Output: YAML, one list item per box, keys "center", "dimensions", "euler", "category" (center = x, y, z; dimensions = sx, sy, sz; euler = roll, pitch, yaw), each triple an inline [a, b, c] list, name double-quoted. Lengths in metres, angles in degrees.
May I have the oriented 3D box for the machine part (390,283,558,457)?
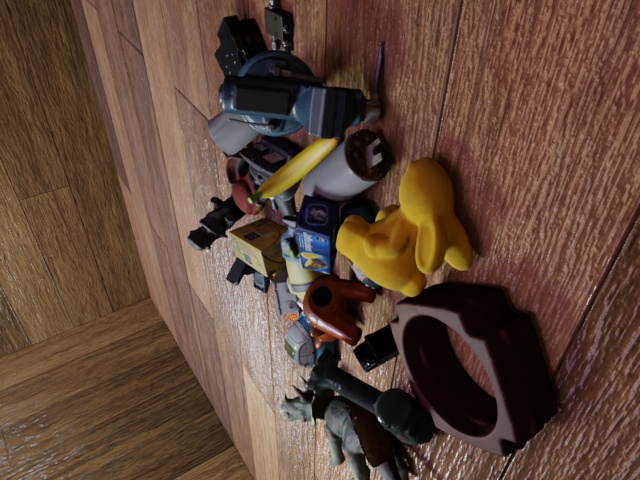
- center: [0.195, 0.161, 0.707]
  dimensions: [0.201, 0.087, 0.200]
  euler: [-4, 107, 65]
  category: "machine part"

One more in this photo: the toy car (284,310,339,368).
- center: [-0.025, 0.223, 1.171]
  dimensions: [0.109, 0.103, 0.161]
  euler: [44, 148, 39]
  category: "toy car"

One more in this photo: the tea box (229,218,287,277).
- center: [-0.122, 0.012, 1.195]
  dimensions: [0.170, 0.098, 0.068]
  euler: [24, 132, 53]
  category: "tea box"

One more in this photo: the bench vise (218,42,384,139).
- center: [-0.026, -0.211, 0.778]
  dimensions: [0.241, 0.224, 0.128]
  euler: [-95, -1, -67]
  category: "bench vise"

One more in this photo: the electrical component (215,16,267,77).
- center: [-0.146, -0.342, 1.000]
  dimensions: [0.134, 0.058, 0.115]
  euler: [66, 153, 3]
  category: "electrical component"

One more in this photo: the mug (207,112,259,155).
- center: [-0.149, -0.227, 1.061]
  dimensions: [0.107, 0.109, 0.081]
  euler: [-30, 79, 22]
  category: "mug"

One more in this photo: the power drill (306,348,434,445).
- center: [0.086, 0.266, 0.881]
  dimensions: [0.207, 0.086, 0.231]
  euler: [30, 167, 24]
  category: "power drill"

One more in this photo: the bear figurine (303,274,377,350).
- center: [0.035, 0.145, 0.990]
  dimensions: [0.132, 0.120, 0.195]
  euler: [16, 156, 19]
  category: "bear figurine"

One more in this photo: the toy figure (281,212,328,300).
- center: [-0.030, 0.038, 1.052]
  dimensions: [0.089, 0.082, 0.179]
  euler: [-140, 40, -58]
  category: "toy figure"

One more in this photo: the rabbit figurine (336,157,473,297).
- center: [0.116, -0.018, 0.689]
  dimensions: [0.162, 0.122, 0.173]
  euler: [55, 134, 39]
  category: "rabbit figurine"

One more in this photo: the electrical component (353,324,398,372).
- center: [0.098, 0.192, 0.935]
  dimensions: [0.048, 0.075, 0.119]
  euler: [57, 149, 22]
  category: "electrical component"

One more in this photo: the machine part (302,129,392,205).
- center: [0.036, -0.101, 0.816]
  dimensions: [0.079, 0.079, 0.243]
  euler: [67, 156, 2]
  category: "machine part"

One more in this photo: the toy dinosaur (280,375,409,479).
- center: [0.074, 0.392, 1.111]
  dimensions: [0.405, 0.131, 0.192]
  euler: [7, 117, 55]
  category: "toy dinosaur"

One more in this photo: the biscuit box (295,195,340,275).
- center: [-0.002, -0.003, 0.902]
  dimensions: [0.059, 0.063, 0.202]
  euler: [15, 161, 7]
  category: "biscuit box"

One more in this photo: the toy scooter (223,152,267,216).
- center: [-0.152, -0.144, 1.157]
  dimensions: [0.135, 0.075, 0.183]
  euler: [-7, 101, 58]
  category: "toy scooter"

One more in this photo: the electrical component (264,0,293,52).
- center: [-0.066, -0.351, 0.875]
  dimensions: [0.063, 0.021, 0.093]
  euler: [42, 144, 42]
  category: "electrical component"

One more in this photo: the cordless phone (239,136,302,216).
- center: [-0.071, -0.101, 1.047]
  dimensions: [0.147, 0.089, 0.184]
  euler: [38, 153, 48]
  category: "cordless phone"

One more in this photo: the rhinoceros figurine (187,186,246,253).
- center: [-0.229, -0.051, 1.246]
  dimensions: [0.073, 0.190, 0.112]
  euler: [41, 148, 3]
  category: "rhinoceros figurine"

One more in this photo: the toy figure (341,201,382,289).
- center: [0.070, 0.014, 0.867]
  dimensions: [0.064, 0.058, 0.154]
  euler: [-133, 27, -68]
  category: "toy figure"

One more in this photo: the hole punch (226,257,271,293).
- center: [-0.165, 0.069, 1.345]
  dimensions: [0.115, 0.092, 0.142]
  euler: [-67, 18, -4]
  category: "hole punch"
